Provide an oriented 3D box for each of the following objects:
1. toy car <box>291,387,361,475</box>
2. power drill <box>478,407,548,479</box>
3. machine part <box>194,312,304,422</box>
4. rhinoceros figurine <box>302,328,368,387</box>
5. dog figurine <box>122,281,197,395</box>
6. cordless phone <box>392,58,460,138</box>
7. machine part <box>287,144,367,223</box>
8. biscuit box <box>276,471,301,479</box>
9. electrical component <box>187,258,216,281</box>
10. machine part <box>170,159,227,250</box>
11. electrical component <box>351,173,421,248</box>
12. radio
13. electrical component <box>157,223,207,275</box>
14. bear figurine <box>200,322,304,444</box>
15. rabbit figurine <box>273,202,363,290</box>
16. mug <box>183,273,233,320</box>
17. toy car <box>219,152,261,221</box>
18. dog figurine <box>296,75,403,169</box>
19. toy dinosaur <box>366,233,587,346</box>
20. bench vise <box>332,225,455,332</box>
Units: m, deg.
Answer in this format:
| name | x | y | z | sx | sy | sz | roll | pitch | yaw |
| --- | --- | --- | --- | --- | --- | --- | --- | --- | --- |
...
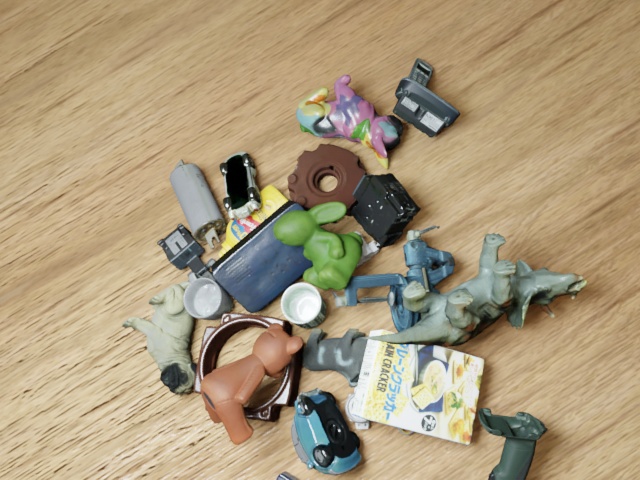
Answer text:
| name | x | y | z | sx | sy | sz | roll | pitch | yaw |
| --- | --- | --- | --- | --- | --- | --- | --- | --- | --- |
| toy car | -0.005 | 0.369 | 1.010 | 0.103 | 0.109 | 0.162 | -43 | 66 | 29 |
| power drill | 0.304 | 0.402 | 0.930 | 0.232 | 0.086 | 0.207 | 3 | 96 | 4 |
| machine part | -0.141 | 0.252 | 1.077 | 0.202 | 0.087 | 0.201 | 6 | 74 | 9 |
| rhinoceros figurine | 0.059 | 0.231 | 1.057 | 0.190 | 0.073 | 0.112 | 6 | 72 | 11 |
| dog figurine | -0.288 | 0.203 | 1.120 | 0.172 | 0.121 | 0.190 | -43 | 85 | 0 |
| cordless phone | 0.246 | -0.328 | 1.200 | 0.146 | 0.088 | 0.184 | 32 | 46 | -6 |
| machine part | 0.017 | -0.127 | 1.185 | 0.179 | 0.056 | 0.179 | -2 | 72 | 7 |
| biscuit box | 0.002 | 0.506 | 0.988 | 0.203 | 0.059 | 0.063 | 26 | 77 | 16 |
| electrical component | -0.256 | 0.086 | 1.180 | 0.063 | 0.021 | 0.094 | 42 | 82 | 18 |
| machine part | -0.274 | -0.085 | 1.200 | 0.079 | 0.079 | 0.243 | -28 | 64 | 0 |
| electrical component | 0.124 | -0.068 | 1.094 | 0.058 | 0.114 | 0.134 | -11 | 53 | -40 |
| radio | -0.101 | 0.036 | 1.119 | 0.229 | 0.073 | 0.131 | -40 | 103 | -3 |
| electrical component | -0.297 | 0.028 | 1.178 | 0.075 | 0.047 | 0.119 | -38 | 54 | -3 |
| bear figurine | -0.117 | 0.250 | 0.984 | 0.196 | 0.131 | 0.120 | -31 | 30 | -31 |
| rabbit figurine | -0.002 | -0.003 | 1.035 | 0.170 | 0.121 | 0.159 | 36 | 81 | -15 |
| mug | -0.232 | 0.121 | 1.121 | 0.081 | 0.107 | 0.110 | -42 | 68 | -2 |
| toy car | -0.175 | -0.121 | 1.186 | 0.073 | 0.056 | 0.202 | -22 | 49 | 8 |
| dog figurine | 0.072 | -0.243 | 1.188 | 0.191 | 0.108 | 0.219 | -31 | 73 | -2 |
| toy dinosaur | 0.271 | 0.126 | 0.979 | 0.405 | 0.191 | 0.131 | -25 | 35 | -7 |
| bench vise | 0.147 | 0.088 | 1.054 | 0.241 | 0.129 | 0.223 | -4 | 90 | -10 |
